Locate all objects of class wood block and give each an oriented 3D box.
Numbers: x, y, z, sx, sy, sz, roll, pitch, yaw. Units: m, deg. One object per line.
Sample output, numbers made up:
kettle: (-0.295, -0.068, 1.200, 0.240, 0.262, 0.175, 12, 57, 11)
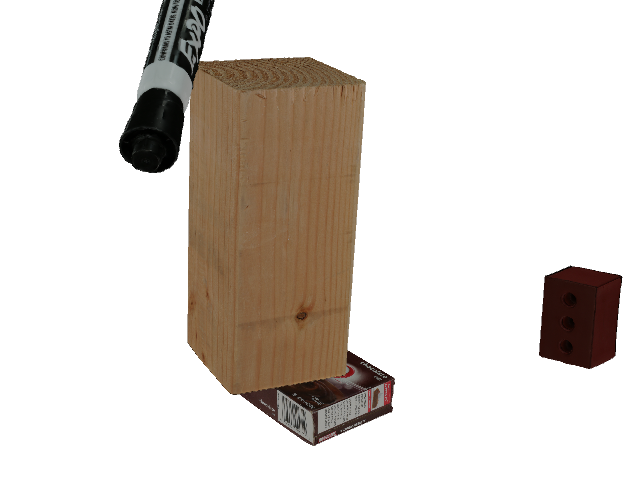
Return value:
wood block: (-0.034, -0.013, 0.722, 0.090, 0.206, 0.090, -7, 23, -25)

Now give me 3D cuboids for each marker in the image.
marker: (-0.050, -0.066, 0.371, 0.020, 0.020, 0.121, 0, 44, 4)

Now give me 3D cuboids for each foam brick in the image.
foam brick: (0.231, 0.068, 0.950, 0.053, 0.078, 0.051, 12, 19, 38)

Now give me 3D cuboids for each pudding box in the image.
pudding box: (-0.006, 0.123, 0.909, 0.089, 0.039, 0.114, -18, 31, -35)
